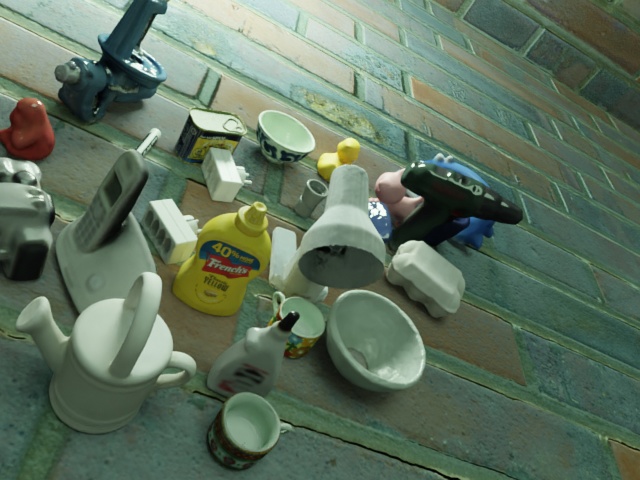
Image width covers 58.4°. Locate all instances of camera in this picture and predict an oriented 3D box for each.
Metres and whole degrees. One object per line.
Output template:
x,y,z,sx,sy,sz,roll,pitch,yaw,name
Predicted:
-0.390,-0.033,0.661,0.137,0.100,0.143,-1,51,-40,camera

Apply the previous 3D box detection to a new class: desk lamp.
0.008,0.003,0.854,0.118,0.213,0.203,20,40,-21,desk lamp

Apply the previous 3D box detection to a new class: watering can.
-0.210,0.109,0.579,0.173,0.194,0.100,3,48,-37,watering can

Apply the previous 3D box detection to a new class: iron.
0.296,-0.108,1.269,0.258,0.141,0.119,45,37,10,iron

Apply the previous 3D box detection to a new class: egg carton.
0.198,0.071,1.057,0.150,0.069,0.107,38,37,1,egg carton

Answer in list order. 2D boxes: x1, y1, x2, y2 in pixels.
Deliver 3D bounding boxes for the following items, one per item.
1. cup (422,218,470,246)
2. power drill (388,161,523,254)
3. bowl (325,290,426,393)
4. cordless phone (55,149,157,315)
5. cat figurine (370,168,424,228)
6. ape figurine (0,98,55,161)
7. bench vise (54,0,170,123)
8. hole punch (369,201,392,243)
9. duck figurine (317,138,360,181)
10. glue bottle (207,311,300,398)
0.245,-0.043,1.197,0.092,0.095,0.117,12,43,-30,cup
0.233,-0.042,1.091,0.230,0.208,0.075,31,37,-8,power drill
0.070,0.161,0.852,0.168,0.074,0.167,22,39,-19,bowl
-0.240,-0.004,0.683,0.094,0.185,0.147,-8,56,-44,cordless phone
0.154,-0.089,1.153,0.128,0.117,0.067,18,40,-24,cat figurine
-0.404,-0.159,0.792,0.076,0.092,0.078,23,39,-18,ape figurine
-0.308,-0.291,0.905,0.121,0.219,0.207,31,37,-8,bench vise
0.068,-0.022,1.033,0.101,0.091,0.108,19,40,-23,hole punch
0.047,-0.169,1.177,0.077,0.086,0.105,41,37,5,duck figurine
-0.070,0.135,0.683,0.078,0.173,0.037,23,39,-19,glue bottle
